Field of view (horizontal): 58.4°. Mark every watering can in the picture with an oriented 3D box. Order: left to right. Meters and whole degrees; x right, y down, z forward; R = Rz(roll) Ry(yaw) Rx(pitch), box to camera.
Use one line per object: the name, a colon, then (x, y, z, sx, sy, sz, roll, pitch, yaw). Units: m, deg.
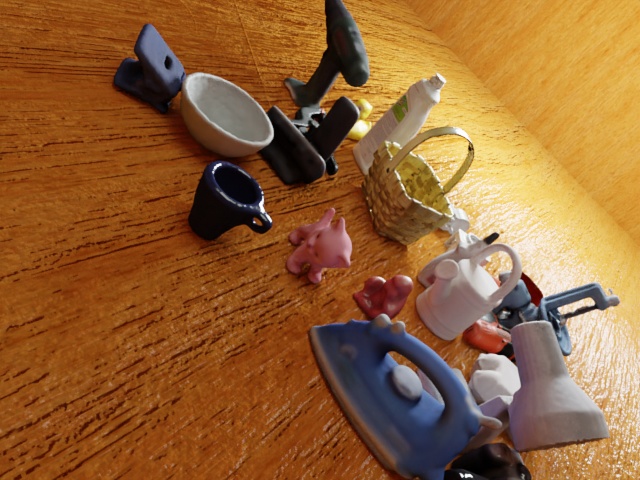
watering can: (0.262, 0.082, 0.990, 0.173, 0.193, 0.100, -2, 53, -50)

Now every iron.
iron: (0.106, 0.181, 0.743, 0.258, 0.141, 0.119, 49, 32, 9)

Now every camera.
camera: (0.215, 0.325, 0.737, 0.137, 0.100, 0.143, 29, 34, -23)

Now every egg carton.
egg carton: (0.311, 0.263, 0.951, 0.150, 0.069, 0.107, 43, 31, -2)

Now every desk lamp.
desk lamp: (0.268, 0.224, 0.808, 0.118, 0.213, 0.203, 15, 42, -39)

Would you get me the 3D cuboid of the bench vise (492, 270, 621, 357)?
bench vise: (0.445, 0.135, 1.112, 0.207, 0.219, 0.121, 40, 31, -6)

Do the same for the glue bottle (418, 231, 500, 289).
glue bottle: (0.265, 0.040, 1.064, 0.078, 0.173, 0.037, 38, 31, -9)

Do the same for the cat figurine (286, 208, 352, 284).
cat figurine: (0.008, 0.003, 0.866, 0.067, 0.117, 0.127, 29, 34, -23)

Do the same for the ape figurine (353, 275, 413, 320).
ape figurine: (0.109, 0.087, 0.907, 0.076, 0.092, 0.077, 29, 34, -22)

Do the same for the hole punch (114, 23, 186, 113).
hole punch: (-0.260, -0.277, 0.917, 0.101, 0.091, 0.108, 27, 35, -26)

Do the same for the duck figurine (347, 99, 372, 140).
duck figurine: (0.087, -0.287, 1.333, 0.105, 0.086, 0.077, 15, 41, -38)

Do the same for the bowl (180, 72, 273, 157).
bowl: (-0.164, -0.192, 0.943, 0.168, 0.074, 0.167, 30, 34, -22)

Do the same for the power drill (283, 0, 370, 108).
power drill: (0.014, -0.396, 1.261, 0.076, 0.208, 0.229, 6, 48, -46)

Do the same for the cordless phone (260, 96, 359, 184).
cordless phone: (-0.019, -0.202, 1.014, 0.147, 0.184, 0.094, 48, 31, 7)

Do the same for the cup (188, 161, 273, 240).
cup: (-0.126, -0.036, 0.780, 0.118, 0.094, 0.092, 44, 31, 0)
